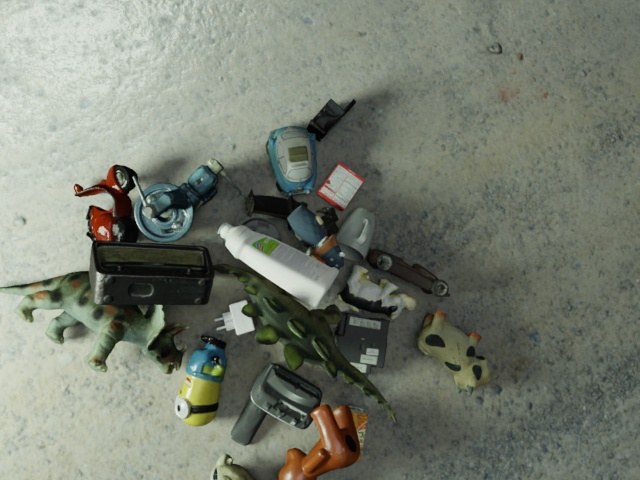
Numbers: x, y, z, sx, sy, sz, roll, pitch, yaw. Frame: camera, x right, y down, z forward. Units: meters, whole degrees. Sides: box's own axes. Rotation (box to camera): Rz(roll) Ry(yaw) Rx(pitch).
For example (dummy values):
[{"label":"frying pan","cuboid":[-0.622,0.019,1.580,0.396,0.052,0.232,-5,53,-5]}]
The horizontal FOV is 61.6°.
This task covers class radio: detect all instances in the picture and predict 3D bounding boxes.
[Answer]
[{"label":"radio","cuboid":[-0.330,0.066,1.058,0.229,0.131,0.073,3,117,-24]}]

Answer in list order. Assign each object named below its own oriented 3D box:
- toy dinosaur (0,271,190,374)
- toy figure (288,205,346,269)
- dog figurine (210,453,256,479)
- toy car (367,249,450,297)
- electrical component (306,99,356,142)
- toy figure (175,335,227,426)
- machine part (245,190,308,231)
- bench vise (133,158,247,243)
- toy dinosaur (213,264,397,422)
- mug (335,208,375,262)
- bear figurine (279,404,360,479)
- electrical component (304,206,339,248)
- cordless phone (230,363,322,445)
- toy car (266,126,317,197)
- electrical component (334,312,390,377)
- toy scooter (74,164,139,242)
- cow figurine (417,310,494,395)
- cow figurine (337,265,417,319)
[{"label":"toy dinosaur","cuboid":[-0.450,0.136,1.074,0.405,0.131,0.192,34,62,4]},{"label":"toy figure","cuboid":[-0.002,-0.004,1.124,0.154,0.064,0.058,49,52,-9]},{"label":"dog figurine","cuboid":[-0.126,0.528,1.097,0.190,0.121,0.172,7,85,-23]},{"label":"toy car","cuboid":[0.199,0.073,1.197,0.202,0.089,0.053,24,84,-5]},{"label":"electrical component","cuboid":[0.026,-0.284,1.217,0.048,0.075,0.119,41,84,-5]},{"label":"toy figure","cuboid":[-0.237,0.290,1.104,0.089,0.082,0.180,20,78,-4]},{"label":"machine part","cuboid":[-0.092,-0.065,1.160,0.139,0.039,0.084,13,54,-17]},{"label":"bench vise","cuboid":[-0.284,-0.076,1.069,0.224,0.240,0.129,-32,93,4]},{"label":"toy dinosaur","cuboid":[-0.032,0.187,1.075,0.471,0.198,0.105,34,106,5]},{"label":"mug","cuboid":[0.083,-0.020,1.185,0.081,0.109,0.107,26,67,-7]},{"label":"bear figurine","cuboid":[-0.016,0.435,1.097,0.196,0.120,0.132,-36,57,22]},{"label":"electrical component","cuboid":[-0.004,-0.031,1.189,0.102,0.078,0.045,-32,114,-6]},{"label":"cordless phone","cuboid":[-0.093,0.368,1.130,0.146,0.089,0.184,31,91,-6]},{"label":"toy car","cuboid":[-0.058,-0.181,1.178,0.109,0.103,0.161,-7,83,-9]},{"label":"electrical component","cuboid":[0.085,0.230,1.177,0.115,0.058,0.134,12,82,-6]},{"label":"toy scooter","cuboid":[-0.448,-0.065,1.112,0.135,0.075,0.183,2,92,9]},{"label":"cow figurine","cuboid":[0.303,0.259,1.197,0.195,0.085,0.127,34,73,-7]},{"label":"cow figurine","cuboid":[0.128,0.131,1.189,0.167,0.068,0.098,29,85,-2]}]
